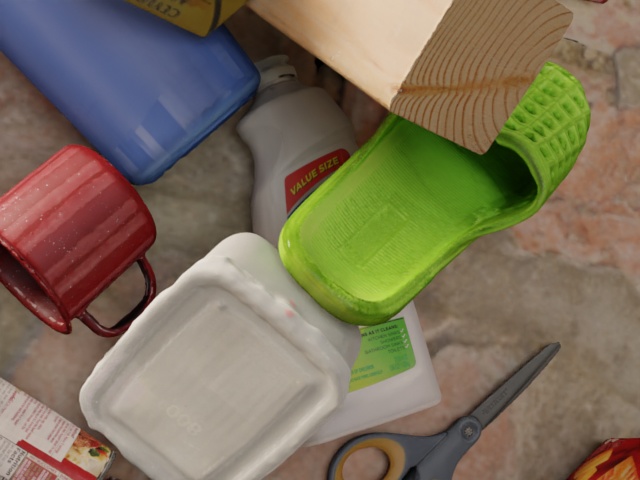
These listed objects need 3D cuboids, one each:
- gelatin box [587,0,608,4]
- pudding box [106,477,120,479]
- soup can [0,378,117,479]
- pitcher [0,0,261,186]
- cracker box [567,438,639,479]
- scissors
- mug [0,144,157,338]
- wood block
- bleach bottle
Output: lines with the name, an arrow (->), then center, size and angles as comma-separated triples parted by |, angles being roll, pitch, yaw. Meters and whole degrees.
gelatin box -> 0.187, -0.226, 0.814 | 0.089, 0.030, 0.073 | 6, 79, -15
pudding box -> -0.098, 0.207, 0.648 | 0.113, 0.039, 0.090 | 27, 74, -10
soup can -> -0.181, 0.126, 0.624 | 0.102, 0.069, 0.068 | 35, 73, -7
pitcher -> -0.144, -0.162, 0.661 | 0.149, 0.145, 0.243 | -40, 97, 10
cracker box -> 0.168, 0.211, 0.659 | 0.213, 0.164, 0.072 | -39, 90, -19
scissors -> 0.080, 0.125, 0.727 | 0.096, 0.016, 0.201 | 37, 72, -7
mug -> -0.146, 0.005, 0.647 | 0.081, 0.093, 0.117 | -44, 100, -23
wood block -> 0.025, -0.143, 0.603 | 0.090, 0.206, 0.090 | 17, 110, -47
bleach bottle -> -0.005, 0.001, 0.702 | 0.102, 0.068, 0.251 | -16, 82, -17
